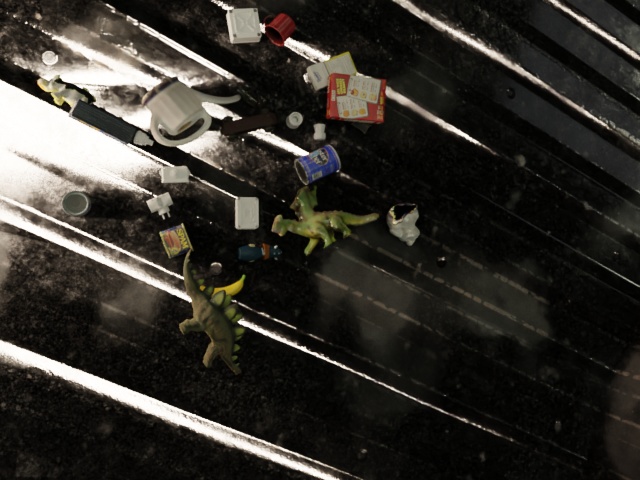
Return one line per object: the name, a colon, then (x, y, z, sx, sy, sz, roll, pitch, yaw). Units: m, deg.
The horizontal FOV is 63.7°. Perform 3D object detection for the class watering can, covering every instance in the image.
watering can: (-0.455, -0.469, 1.778, 0.223, 0.103, 0.353, 49, 63, -9)

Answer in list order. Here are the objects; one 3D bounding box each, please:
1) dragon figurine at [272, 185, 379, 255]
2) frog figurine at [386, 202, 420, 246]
dragon figurine: (0.006, -0.096, 1.898, 0.414, 0.121, 0.243, -28, 87, -25)
frog figurine: (0.331, -0.063, 2.002, 0.139, 0.123, 0.156, -51, 138, -21)
